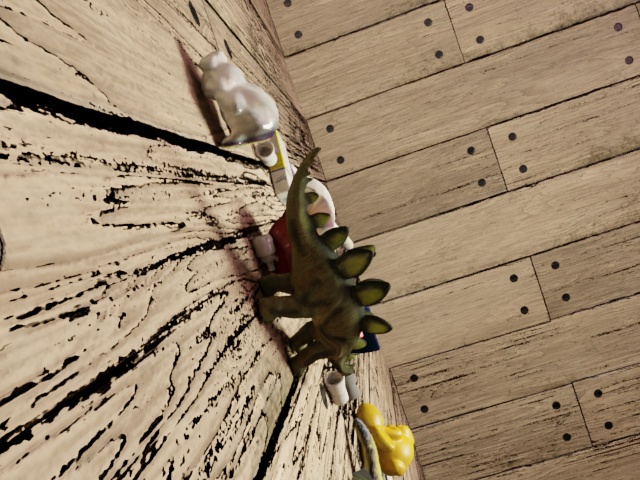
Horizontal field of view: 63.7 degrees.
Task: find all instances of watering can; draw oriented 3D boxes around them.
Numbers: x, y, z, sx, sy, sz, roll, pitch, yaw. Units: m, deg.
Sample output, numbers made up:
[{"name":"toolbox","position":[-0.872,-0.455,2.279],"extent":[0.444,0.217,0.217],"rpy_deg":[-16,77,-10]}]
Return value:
[{"name":"watering can","position":[0.005,-0.075,1.486],"extent":[0.344,0.103,0.228],"rpy_deg":[51,12,-17]}]

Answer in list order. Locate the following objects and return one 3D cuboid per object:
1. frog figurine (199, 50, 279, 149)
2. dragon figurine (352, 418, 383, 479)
[{"name":"frog figurine","position":[-0.136,-0.242,0.874],"extent":[0.139,0.122,0.157],"rpy_deg":[-43,127,-62]},{"name":"dragon figurine","position":[0.129,0.574,1.001],"extent":[0.417,0.122,0.239],"rpy_deg":[-112,-162,-66]}]
